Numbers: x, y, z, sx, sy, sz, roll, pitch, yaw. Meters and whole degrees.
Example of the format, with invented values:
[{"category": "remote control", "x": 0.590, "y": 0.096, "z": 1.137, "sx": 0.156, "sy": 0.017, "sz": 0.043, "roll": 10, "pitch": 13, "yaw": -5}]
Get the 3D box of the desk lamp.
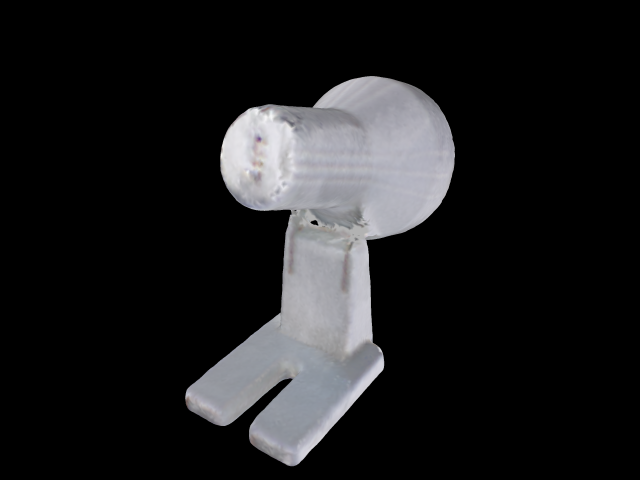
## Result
[{"category": "desk lamp", "x": 0.004, "y": 0.001, "z": 0.400, "sx": 0.117, "sy": 0.214, "sz": 0.204, "roll": 16, "pitch": 31, "yaw": 28}]
